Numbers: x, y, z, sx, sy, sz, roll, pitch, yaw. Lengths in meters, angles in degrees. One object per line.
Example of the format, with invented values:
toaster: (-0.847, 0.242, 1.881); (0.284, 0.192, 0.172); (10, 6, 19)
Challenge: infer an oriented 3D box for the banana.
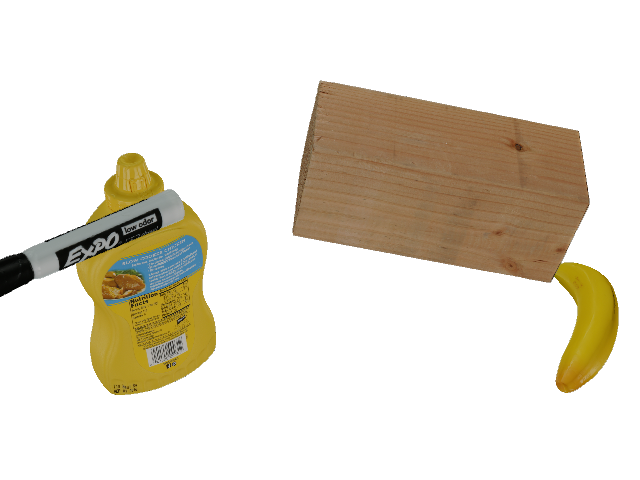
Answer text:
banana: (0.246, 0.072, 0.998); (0.070, 0.037, 0.197); (-26, 24, 19)

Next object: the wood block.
wood block: (0.089, -0.045, 0.822); (0.206, 0.090, 0.090); (11, -45, -4)

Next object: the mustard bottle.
mustard bottle: (-0.128, 0.021, 0.778); (0.096, 0.192, 0.058); (-21, 42, -25)

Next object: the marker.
marker: (-0.128, 0.002, 0.571); (0.120, 0.020, 0.020); (-25, 14, -32)
